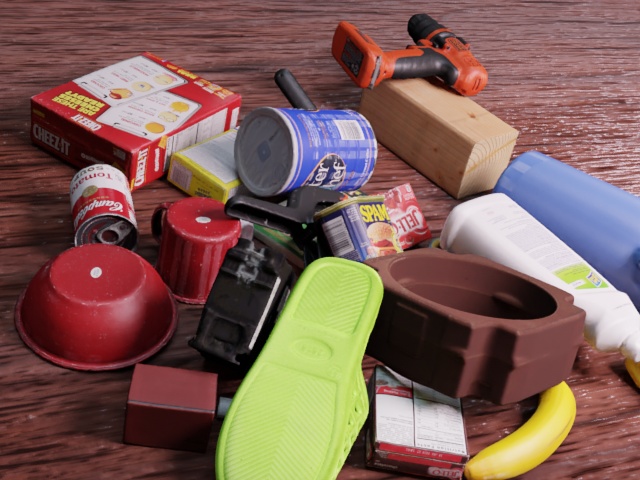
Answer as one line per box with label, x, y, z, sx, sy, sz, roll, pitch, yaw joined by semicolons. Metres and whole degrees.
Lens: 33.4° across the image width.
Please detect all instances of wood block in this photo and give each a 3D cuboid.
wood block;0.155;-0.154;1.451;0.090;0.090;0.206;-17;44;-38

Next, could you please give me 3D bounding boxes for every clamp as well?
clamp;0.004;-0.143;1.408;0.171;0.039;0.120;60;14;27
clamp;-0.008;0.001;1.172;0.164;0.036;0.209;57;29;1

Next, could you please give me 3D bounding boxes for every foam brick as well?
foam brick;-0.134;0.150;0.953;0.078;0.053;0.051;9;35;-9

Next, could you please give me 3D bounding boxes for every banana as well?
banana;0.206;0.183;1.040;0.070;0.037;0.197;4;26;29

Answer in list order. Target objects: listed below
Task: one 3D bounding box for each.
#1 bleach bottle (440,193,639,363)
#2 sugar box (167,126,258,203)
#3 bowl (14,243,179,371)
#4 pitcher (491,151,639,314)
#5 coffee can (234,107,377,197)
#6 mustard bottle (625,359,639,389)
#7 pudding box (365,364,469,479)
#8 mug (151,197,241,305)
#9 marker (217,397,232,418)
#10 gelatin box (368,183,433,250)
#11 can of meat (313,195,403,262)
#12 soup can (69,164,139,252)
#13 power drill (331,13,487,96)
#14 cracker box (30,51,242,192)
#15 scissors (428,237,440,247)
bleach bottle;0.251;0.046;1.162;0.102;0.068;0.251;-18;47;-36
sugar box;-0.095;-0.095;1.323;0.093;0.048;0.175;34;36;24
bowl;-0.218;0.053;1.049;0.162;0.055;0.162;6;39;-5
pitcher;0.331;-0.008;1.286;0.144;0.149;0.243;-35;52;-29
coffee can;-0.016;-0.105;1.263;0.140;0.103;0.103;-6;37;-45
mustard bottle;0.430;0.129;1.169;0.191;0.058;0.096;-14;43;-34
pudding box;0.090;0.172;1.010;0.090;0.039;0.113;12;34;-5
mug;-0.137;0.002;1.136;0.117;0.082;0.093;37;41;29
marker;-0.035;0.165;0.994;0.121;0.020;0.020;10;35;-4
gelatin box;0.084;-0.022;1.254;0.089;0.030;0.073;-18;83;-43
can of meat;0.047;0.000;1.164;0.101;0.058;0.084;-7;75;-63
soup can;-0.236;-0.029;1.159;0.068;0.068;0.102;1;36;-18
power drill;0.114;-0.260;1.455;0.187;0.057;0.185;-5;38;-27
cracker box;-0.228;-0.151;1.335;0.164;0.072;0.213;28;38;22
scissors;0.113;0.033;1.237;0.201;0.016;0.096;-5;37;-25
